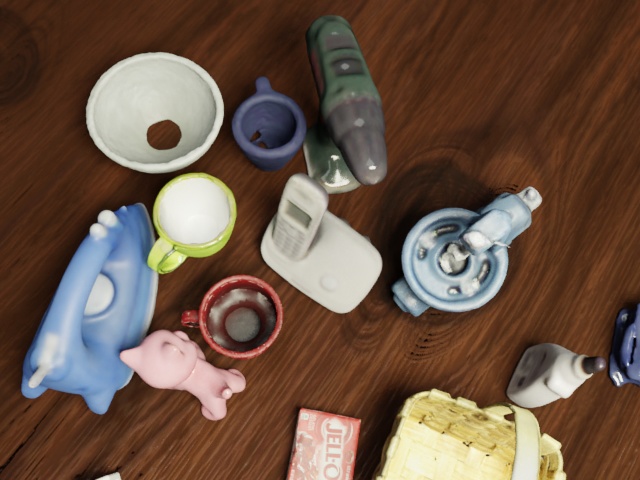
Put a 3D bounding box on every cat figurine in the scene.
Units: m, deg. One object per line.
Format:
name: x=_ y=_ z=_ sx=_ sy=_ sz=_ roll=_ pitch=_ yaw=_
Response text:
cat figurine: x=-0.149 y=0.144 z=0.633 sx=0.127 sy=0.117 sz=0.067 roll=30 pitch=72 yaw=4

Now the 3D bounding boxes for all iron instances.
iron: x=-0.253 y=0.053 z=0.638 sx=0.118 sy=0.141 sz=0.258 roll=13 pitch=72 yaw=-1

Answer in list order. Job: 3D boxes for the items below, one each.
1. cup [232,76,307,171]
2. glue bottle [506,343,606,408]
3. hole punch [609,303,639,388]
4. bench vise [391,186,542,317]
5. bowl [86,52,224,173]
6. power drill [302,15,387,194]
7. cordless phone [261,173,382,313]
cup: x=-0.068 y=-0.141 z=0.743 sx=0.092 sy=0.095 sz=0.118 roll=-9 pitch=74 yaw=-8
glue bottle: x=0.269 y=0.149 z=0.644 sx=0.037 sy=0.173 sz=0.078 roll=32 pitch=72 yaw=5
hole punch: x=0.426 y=0.136 z=0.707 sx=0.101 sy=0.091 sz=0.109 roll=19 pitch=72 yaw=1
bench vise: x=0.177 y=-0.011 z=0.661 sx=0.121 sy=0.219 sz=0.208 roll=33 pitch=72 yaw=6
bowl: x=-0.207 y=-0.153 z=0.743 sx=0.167 sy=0.074 sz=0.167 roll=2 pitch=72 yaw=-5
power drill: x=0.027 y=-0.138 z=0.691 sx=0.075 sy=0.208 sz=0.229 roll=-10 pitch=74 yaw=-8
cordless phone: x=0.006 y=0.002 z=0.657 sx=0.147 sy=0.185 sz=0.094 roll=33 pitch=72 yaw=5
